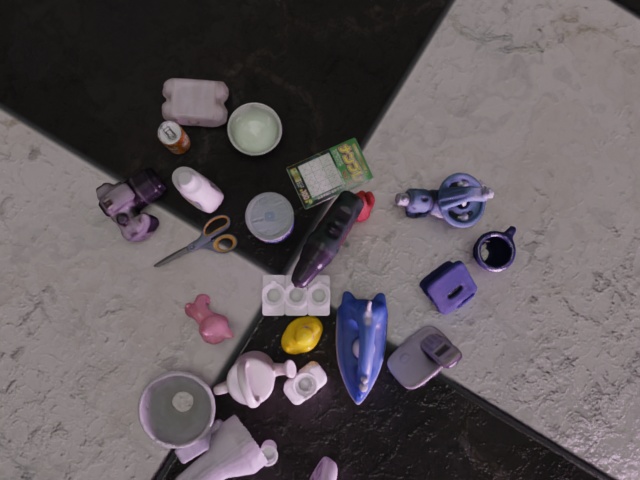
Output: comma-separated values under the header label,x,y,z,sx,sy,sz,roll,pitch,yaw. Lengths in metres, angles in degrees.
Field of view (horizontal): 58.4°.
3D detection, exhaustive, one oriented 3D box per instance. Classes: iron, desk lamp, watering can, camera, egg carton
label,x,y,z,sx,sy,sz,roll,pitch,yaw
iron,0.096,0.245,1.256,0.118,0.141,0.258,2,87,-2
desk lamp,-0.211,0.453,1.195,0.203,0.213,0.118,-34,89,-4
watering can,-0.140,0.294,1.216,0.173,0.194,0.101,-39,89,-4
camera,-0.406,-0.088,1.272,0.137,0.100,0.143,-36,89,-4
egg carton,-0.283,-0.313,1.306,0.150,0.069,0.107,2,87,-2

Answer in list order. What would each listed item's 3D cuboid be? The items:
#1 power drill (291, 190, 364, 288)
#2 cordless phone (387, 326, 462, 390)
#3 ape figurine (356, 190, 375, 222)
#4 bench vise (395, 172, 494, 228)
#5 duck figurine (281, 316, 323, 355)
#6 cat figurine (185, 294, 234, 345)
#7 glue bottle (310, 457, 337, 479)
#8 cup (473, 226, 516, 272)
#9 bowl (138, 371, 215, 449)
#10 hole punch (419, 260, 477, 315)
label,x,y,z,sx,sy,sz,roll,pitch,yaw
power drill,0.011,0.004,1.232,0.075,0.208,0.230,32,86,0
cordless phone,0.230,0.263,1.239,0.147,0.185,0.094,-42,89,-4
ape figurine,0.089,-0.081,1.299,0.078,0.092,0.076,-1,87,-2
bench vise,0.278,-0.078,1.243,0.207,0.219,0.121,-17,87,-3
duck figurine,-0.040,0.216,1.279,0.104,0.086,0.077,-37,89,-4
cat figurine,-0.247,0.180,1.256,0.067,0.117,0.128,-45,89,-4
glue bottle,0.008,0.525,1.221,0.037,0.173,0.078,34,86,0
cup,0.394,0.017,1.306,0.091,0.095,0.118,39,86,0
bowl,-0.309,0.367,1.264,0.167,0.074,0.167,0,87,-3
hole punch,0.298,0.108,1.298,0.109,0.091,0.101,-38,89,-4
